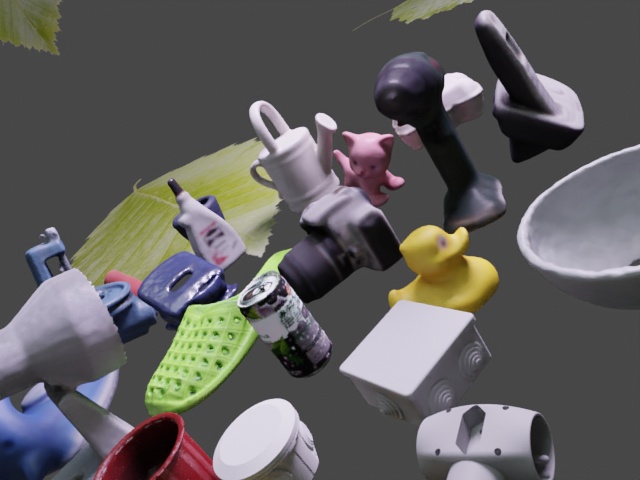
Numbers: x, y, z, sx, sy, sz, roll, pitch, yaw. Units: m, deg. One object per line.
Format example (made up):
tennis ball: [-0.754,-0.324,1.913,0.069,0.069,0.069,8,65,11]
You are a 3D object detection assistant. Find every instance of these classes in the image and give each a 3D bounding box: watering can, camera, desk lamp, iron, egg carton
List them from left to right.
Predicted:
iron: [-0.361,0.197,0.746,0.118,0.142,0.258,-27,23,16]
desk lamp: [-0.276,0.166,0.600,0.203,0.214,0.117,-46,26,-27]
watering can: [-0.049,-0.154,0.972,0.173,0.194,0.101,-31,23,6]
camera: [0.006,0.003,0.704,0.137,0.101,0.142,-38,23,-11]
egg carton: [0.190,-0.213,0.937,0.150,0.069,0.107,-29,23,11]

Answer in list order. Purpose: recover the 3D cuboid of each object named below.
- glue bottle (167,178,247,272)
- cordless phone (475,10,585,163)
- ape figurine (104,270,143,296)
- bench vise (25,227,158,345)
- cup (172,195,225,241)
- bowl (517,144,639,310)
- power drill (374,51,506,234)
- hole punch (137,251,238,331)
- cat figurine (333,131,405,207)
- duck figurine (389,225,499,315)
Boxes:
glue bottle: [-0.196,-0.028,0.941,0.078,0.173,0.037,-45,25,-26]
cordless phone: [0.244,-0.205,0.695,0.094,0.185,0.147,-21,26,27]
ape figurine: [-0.338,0.090,0.997,0.076,0.092,0.078,-20,26,28]
bench vise: [-0.382,0.105,0.858,0.121,0.220,0.208,-1,39,52]
cup: [-0.203,-0.016,1.029,0.091,0.095,0.117,-32,23,4]
bowl: [0.242,-0.001,0.430,0.167,0.075,0.167,-28,23,13]
power drill: [0.129,-0.114,0.634,0.075,0.209,0.229,-24,24,22]
hole punch: [-0.194,0.073,0.841,0.100,0.091,0.109,-4,37,50]
cat figurine: [0.065,-0.114,0.840,0.067,0.118,0.127,-43,24,-21]
duck figurine: [0.105,0.029,0.538,0.104,0.086,0.077,-30,23,8]
